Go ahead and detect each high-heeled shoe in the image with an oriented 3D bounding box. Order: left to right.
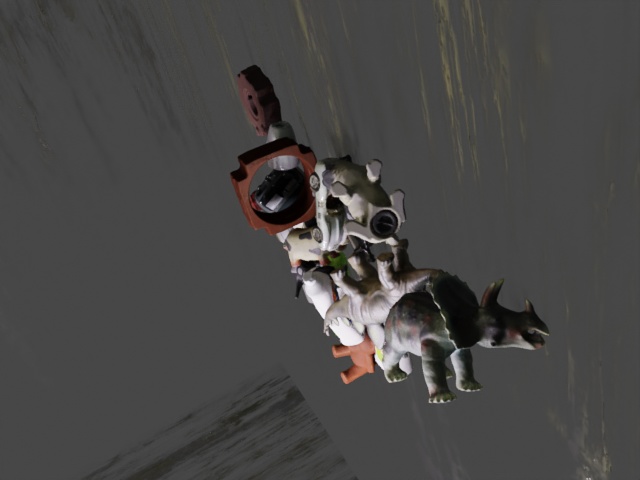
[{"bbox_3d":[-0.010,0.069,1.418,0.249,0.086,0.145,-35,37,53],"label":"high-heeled shoe"}]

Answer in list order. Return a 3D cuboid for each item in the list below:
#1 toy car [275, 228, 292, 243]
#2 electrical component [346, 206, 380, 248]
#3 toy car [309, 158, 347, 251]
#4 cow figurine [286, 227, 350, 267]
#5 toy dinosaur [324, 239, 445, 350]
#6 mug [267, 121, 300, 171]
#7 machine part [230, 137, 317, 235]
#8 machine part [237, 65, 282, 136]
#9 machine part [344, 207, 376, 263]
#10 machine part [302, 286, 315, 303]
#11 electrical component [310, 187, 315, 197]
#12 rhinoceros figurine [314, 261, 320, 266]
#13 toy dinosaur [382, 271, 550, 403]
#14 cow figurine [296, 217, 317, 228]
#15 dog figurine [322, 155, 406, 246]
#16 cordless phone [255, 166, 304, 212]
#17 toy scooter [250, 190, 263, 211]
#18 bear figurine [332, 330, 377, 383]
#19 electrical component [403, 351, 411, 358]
[{"bbox_3d":[-0.084,-0.038,1.575,0.109,0.103,0.162,66,163,-5],"label":"toy car"},{"bbox_3d":[0.082,-0.050,1.113,0.119,0.048,0.074,51,160,34],"label":"electrical component"},{"bbox_3d":[0.022,-0.074,1.143,0.056,0.073,0.201,15,115,46],"label":"toy car"},{"bbox_3d":[-0.003,-0.004,1.317,0.195,0.085,0.127,-5,114,41],"label":"cow figurine"},{"bbox_3d":[0.108,0.124,1.095,0.471,0.105,0.198,-22,98,59],"label":"toy dinosaur"},{"bbox_3d":[-0.097,-0.244,1.346,0.110,0.081,0.107,-121,25,-51],"label":"mug"},{"bbox_3d":[-0.100,-0.130,1.288,0.087,0.201,0.200,47,158,57],"label":"machine part"},{"bbox_3d":[-0.158,-0.357,1.390,0.179,0.056,0.179,56,162,29],"label":"machine part"},{"bbox_3d":[0.078,-0.005,1.215,0.139,0.039,0.084,61,170,5],"label":"machine part"},{"bbox_3d":[-0.029,0.108,1.677,0.079,0.079,0.243,29,142,64],"label":"machine part"},{"bbox_3d":[0.017,-0.109,1.230,0.078,0.045,0.102,55,163,19],"label":"electrical component"},{"bbox_3d":[0.004,0.106,1.569,0.190,0.073,0.112,62,166,7],"label":"rhinoceros figurine"},{"bbox_3d":[0.174,0.147,0.885,0.405,0.131,0.192,169,98,-68],"label":"toy dinosaur"},{"bbox_3d":[-0.033,-0.064,1.423,0.167,0.068,0.098,53,154,23],"label":"cow figurine"},{"bbox_3d":[0.081,-0.075,1.017,0.191,0.121,0.172,-120,10,-79],"label":"dog figurine"},{"bbox_3d":[-0.120,-0.158,1.435,0.088,0.146,0.184,32,-165,-36],"label":"cordless phone"},{"bbox_3d":[-0.140,-0.131,1.546,0.075,0.135,0.184,66,163,-5],"label":"toy scooter"},{"bbox_3d":[0.104,0.295,1.449,0.195,0.132,0.120,80,170,-62],"label":"bear figurine"},{"bbox_3d":[0.189,0.228,1.175,0.093,0.063,0.021,60,-168,-45],"label":"electrical component"}]
